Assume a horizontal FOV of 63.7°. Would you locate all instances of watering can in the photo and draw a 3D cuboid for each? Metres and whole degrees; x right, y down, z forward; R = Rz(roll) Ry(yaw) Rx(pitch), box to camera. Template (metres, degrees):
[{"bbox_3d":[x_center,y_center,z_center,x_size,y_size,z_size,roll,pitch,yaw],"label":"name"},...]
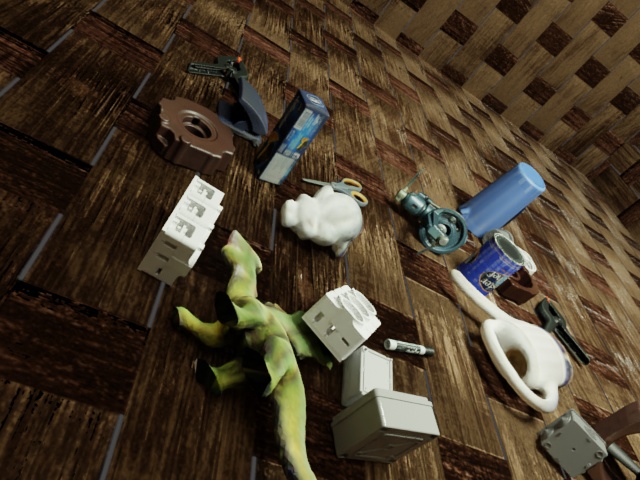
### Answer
[{"bbox_3d":[0.426,0.214,1.141,0.223,0.102,0.355,14,40,-37],"label":"watering can"}]

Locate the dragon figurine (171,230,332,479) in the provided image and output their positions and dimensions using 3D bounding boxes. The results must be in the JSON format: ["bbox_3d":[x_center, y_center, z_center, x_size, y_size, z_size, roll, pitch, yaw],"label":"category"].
[{"bbox_3d":[-0.052,0.154,0.724,0.243,0.120,0.416,2,49,-57],"label":"dragon figurine"}]

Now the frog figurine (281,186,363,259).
[{"bbox_3d":[0.003,-0.051,1.015,0.157,0.121,0.140,33,50,-34],"label":"frog figurine"}]
